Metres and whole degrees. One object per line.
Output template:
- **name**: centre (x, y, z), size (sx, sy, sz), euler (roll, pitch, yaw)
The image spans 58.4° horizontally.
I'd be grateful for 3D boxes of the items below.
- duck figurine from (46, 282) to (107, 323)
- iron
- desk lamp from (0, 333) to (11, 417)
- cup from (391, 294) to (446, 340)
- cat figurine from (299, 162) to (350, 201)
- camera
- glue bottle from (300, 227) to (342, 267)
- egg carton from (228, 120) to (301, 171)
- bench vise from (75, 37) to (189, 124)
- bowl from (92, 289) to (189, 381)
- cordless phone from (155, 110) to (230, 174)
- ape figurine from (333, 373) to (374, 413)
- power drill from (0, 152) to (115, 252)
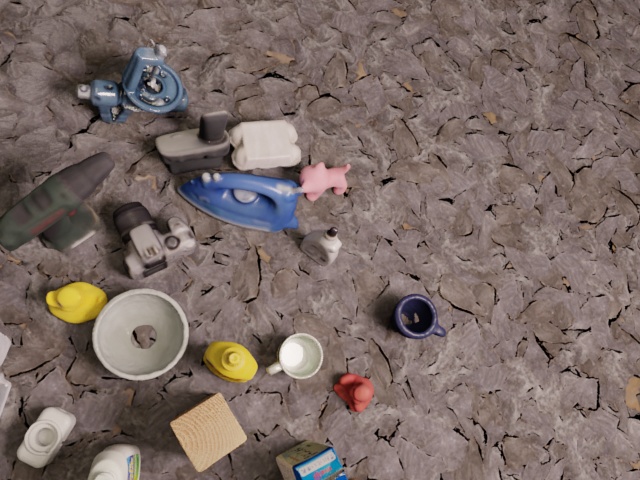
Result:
- **duck figurine**: centre (-0.447, 0.110, 1.050), size (0.105, 0.086, 0.077), euler (3, 74, -12)
- **iron**: centre (-0.156, -0.098, 1.147), size (0.258, 0.141, 0.119), euler (9, 73, -11)
- **desk lamp**: centre (-0.574, 0.237, 0.917), size (0.118, 0.213, 0.203), euler (13, 72, -9)
- **cup**: centre (0.196, 0.169, 1.182), size (0.118, 0.095, 0.092), euler (31, 70, -3)
- **cat figurine**: centre (0.006, -0.132, 1.208), size (0.128, 0.117, 0.067), euler (-19, 80, -17)
- **camera**: centre (-0.327, -0.013, 1.104), size (0.143, 0.100, 0.137), euler (-28, 83, -19)
- **glue bottle**: centre (0.010, 0.004, 1.142), size (0.078, 0.173, 0.037), euler (38, 70, 0)
- **egg carton**: centre (-0.118, -0.201, 1.223), size (0.150, 0.069, 0.107), euler (-8, 77, -15)
- **bench vise**: centre (-0.359, -0.297, 1.112), size (0.208, 0.219, 0.121), euler (-27, 82, -18)
- **bowl**: centre (-0.329, 0.178, 1.065), size (0.168, 0.074, 0.167), euler (4, 74, -12)
- **cordless phone**: centre (-0.250, -0.210, 1.132), size (0.148, 0.185, 0.094), euler (-17, 79, -17)
- **ape figurine**: centre (0.074, 0.298, 1.119), size (0.076, 0.092, 0.078), euler (-4, 76, -14)
- **power drill**: centre (-0.459, -0.056, 1.028), size (0.230, 0.208, 0.075), euler (-40, 86, -20)
